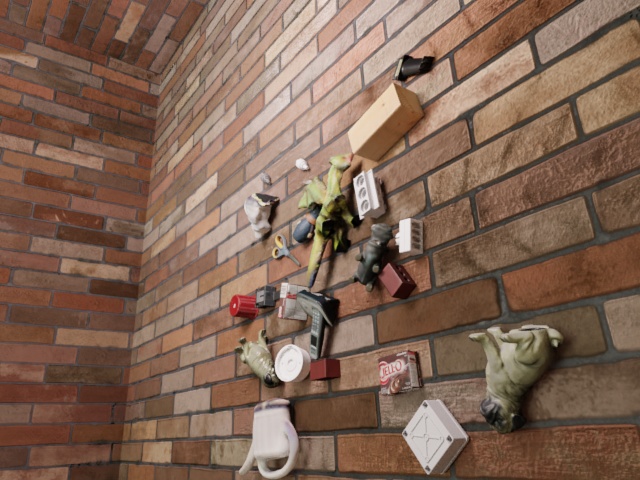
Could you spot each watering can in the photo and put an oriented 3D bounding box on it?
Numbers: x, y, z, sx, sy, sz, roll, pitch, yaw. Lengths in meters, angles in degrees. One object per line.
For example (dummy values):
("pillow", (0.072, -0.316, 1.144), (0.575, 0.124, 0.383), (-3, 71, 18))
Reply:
("watering can", (-0.168, 0.614, 1.589), (0.342, 0.103, 0.229), (-33, 52, 46))

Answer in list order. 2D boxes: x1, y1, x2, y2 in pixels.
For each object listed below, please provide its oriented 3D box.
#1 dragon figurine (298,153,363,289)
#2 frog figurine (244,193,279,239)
("dragon figurine", (0.005, -0.079, 1.576), (0.405, 0.121, 0.247), (-61, 36, 18))
("frog figurine", (-0.231, -0.091, 1.934), (0.140, 0.123, 0.157), (-71, 0, -66))
